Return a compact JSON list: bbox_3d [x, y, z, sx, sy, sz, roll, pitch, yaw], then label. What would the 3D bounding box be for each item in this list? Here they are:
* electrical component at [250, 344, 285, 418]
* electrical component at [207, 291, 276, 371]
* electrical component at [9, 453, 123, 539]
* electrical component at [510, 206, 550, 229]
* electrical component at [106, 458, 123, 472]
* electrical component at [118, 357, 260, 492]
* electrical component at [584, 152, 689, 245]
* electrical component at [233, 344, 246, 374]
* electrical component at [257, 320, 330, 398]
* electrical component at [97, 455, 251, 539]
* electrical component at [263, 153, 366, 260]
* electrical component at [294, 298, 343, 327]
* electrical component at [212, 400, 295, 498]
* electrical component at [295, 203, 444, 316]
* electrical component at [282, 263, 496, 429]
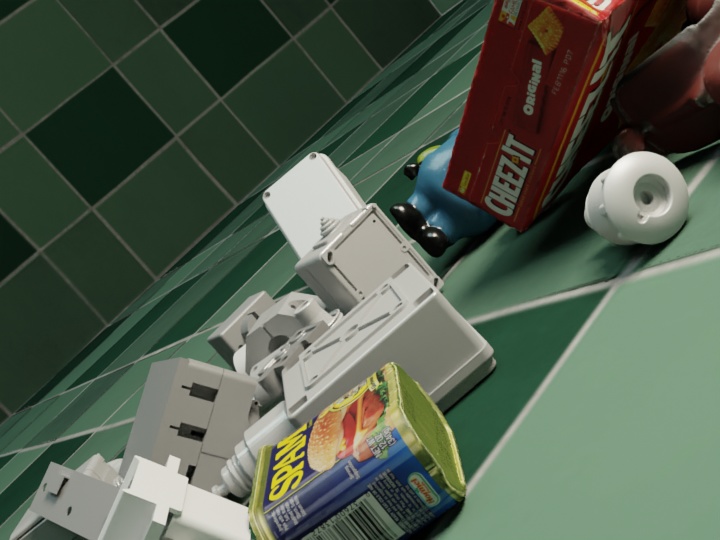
[{"bbox_3d":[-0.059,0.083,0.792,0.081,0.043,0.043,-36,12,28],"label":"electrical component"},{"bbox_3d":[-0.097,0.057,1.023,0.065,0.047,0.077,-46,12,-28],"label":"electrical component"},{"bbox_3d":[-0.214,0.194,0.834,0.096,0.061,0.061,-39,11,9],"label":"electrical component"},{"bbox_3d":[0.123,-0.057,0.752,0.061,0.035,0.035,-34,12,22],"label":"electrical component"},{"bbox_3d":[-0.192,0.175,0.901,0.046,0.040,0.040,-25,18,39],"label":"electrical component"},{"bbox_3d":[-0.120,0.114,0.754,0.150,0.062,0.089,161,126,-71],"label":"electrical component"},{"bbox_3d":[0.140,-0.034,0.571,0.048,0.048,0.062,-44,4,-15],"label":"electrical component"},{"bbox_3d":[-0.059,0.058,0.899,0.077,0.043,0.079,-37,11,19],"label":"electrical component"},{"bbox_3d":[-0.027,0.070,0.700,0.066,0.055,0.048,-47,12,-32],"label":"electrical component"},{"bbox_3d":[-0.098,0.155,0.481,0.078,0.063,0.121,-117,51,-79],"label":"electrical component"},{"bbox_3d":[-0.033,-0.048,1.031,0.078,0.113,0.057,-39,-33,8],"label":"electrical component"},{"bbox_3d":[-0.020,0.048,0.749,0.048,0.062,0.048,-39,10,9],"label":"electrical component"},{"bbox_3d":[-0.059,0.116,0.668,0.078,0.040,0.040,-40,11,5],"label":"electrical component"},{"bbox_3d":[0.000,0.000,0.779,0.061,0.096,0.061,-46,11,-24],"label":"electrical component"},{"bbox_3d":[0.012,0.056,0.619,0.109,0.056,0.108,-41,11,1],"label":"electrical component"}]
